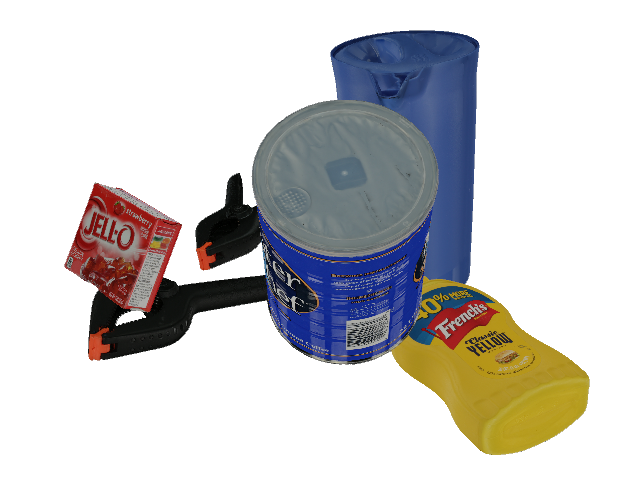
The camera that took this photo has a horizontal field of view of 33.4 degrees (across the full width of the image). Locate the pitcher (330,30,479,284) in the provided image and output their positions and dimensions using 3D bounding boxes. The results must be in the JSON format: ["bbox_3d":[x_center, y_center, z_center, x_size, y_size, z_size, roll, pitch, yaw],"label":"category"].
[{"bbox_3d":[0.087,-0.074,1.012,0.149,0.243,0.145,-18,28,-27],"label":"pitcher"}]

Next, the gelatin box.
[{"bbox_3d":[-0.153,0.004,0.819,0.089,0.073,0.030,28,9,41],"label":"gelatin box"}]

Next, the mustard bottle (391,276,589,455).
[{"bbox_3d":[0.108,0.080,0.814,0.096,0.058,0.192,-20,36,-21],"label":"mustard bottle"}]

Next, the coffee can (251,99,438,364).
[{"bbox_3d":[0.015,-0.001,0.642,0.103,0.103,0.140,0,-32,1],"label":"coffee can"}]

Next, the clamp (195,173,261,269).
[{"bbox_3d":[-0.079,-0.024,1.213,0.120,0.039,0.171,-1,36,25],"label":"clamp"}]

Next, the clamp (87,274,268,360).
[{"bbox_3d":[-0.159,0.049,1.025,0.165,0.036,0.209,27,35,25],"label":"clamp"}]
